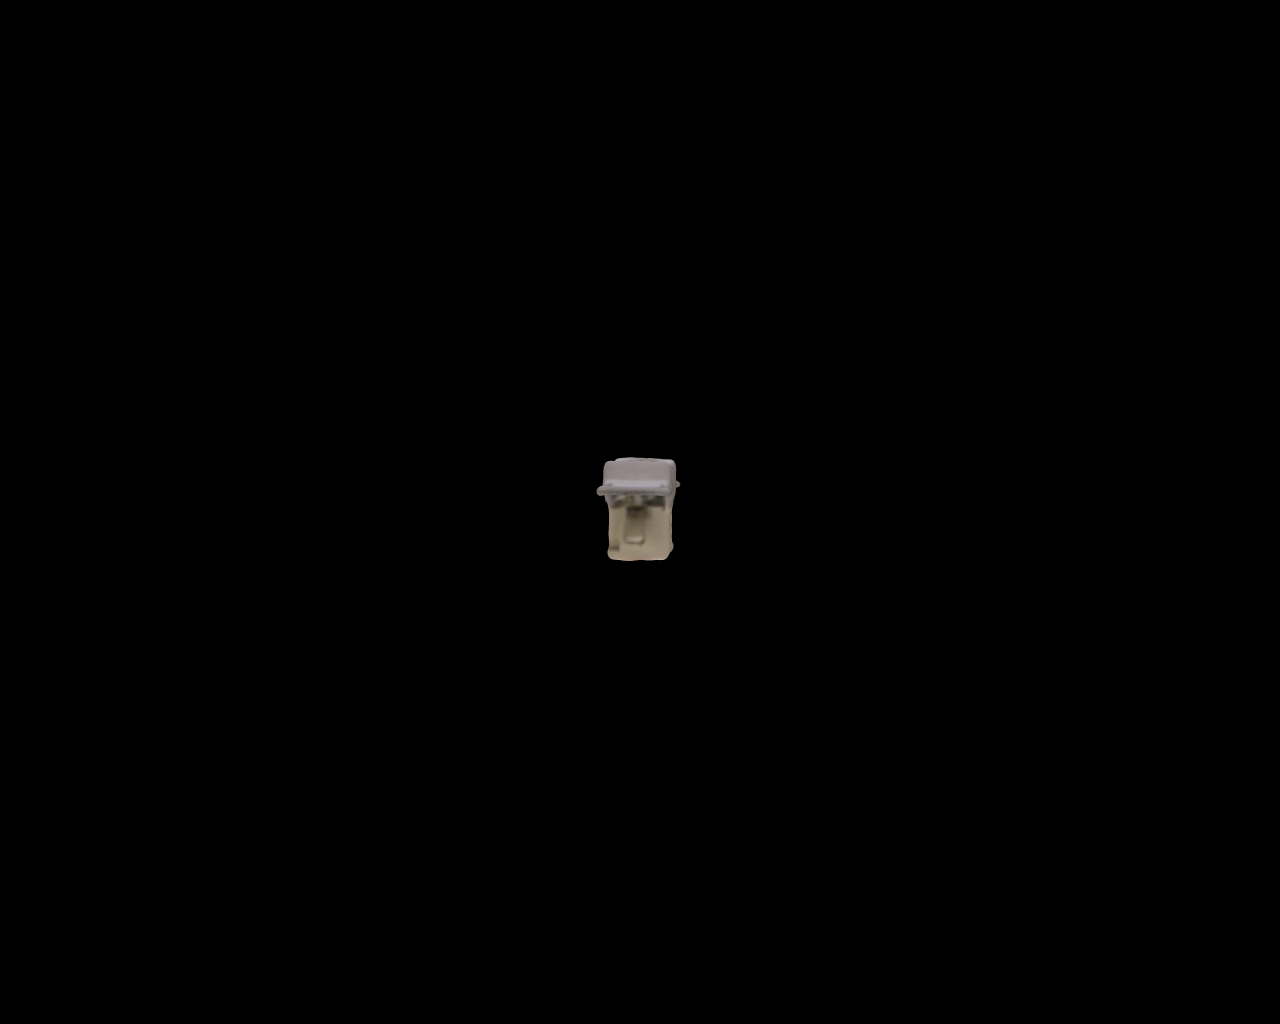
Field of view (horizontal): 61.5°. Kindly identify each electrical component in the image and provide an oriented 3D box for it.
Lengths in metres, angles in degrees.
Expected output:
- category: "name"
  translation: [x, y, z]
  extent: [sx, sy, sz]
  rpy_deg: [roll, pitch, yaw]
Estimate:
- category: "electrical component"
  translation: [0.001, -0.003, 0.650]
  extent: [0.042, 0.063, 0.081]
  rpy_deg: [1, 5, 7]
